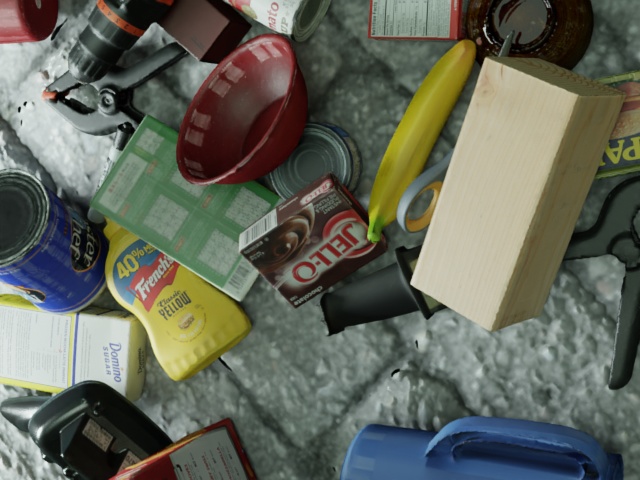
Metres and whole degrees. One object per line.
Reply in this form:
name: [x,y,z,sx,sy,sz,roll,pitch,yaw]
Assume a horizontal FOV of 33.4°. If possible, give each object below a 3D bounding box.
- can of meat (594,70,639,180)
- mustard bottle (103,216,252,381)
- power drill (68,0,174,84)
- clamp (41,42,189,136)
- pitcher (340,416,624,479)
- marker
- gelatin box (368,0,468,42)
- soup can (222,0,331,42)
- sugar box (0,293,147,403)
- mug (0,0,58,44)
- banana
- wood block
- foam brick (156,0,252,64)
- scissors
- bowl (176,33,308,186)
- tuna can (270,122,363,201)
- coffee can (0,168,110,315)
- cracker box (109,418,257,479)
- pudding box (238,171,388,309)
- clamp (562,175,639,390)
can of meat: [0.254,-0.097,0.917,0.102,0.057,0.084,-10,89,20]
mustard bottle: [-0.159,0.040,1.074,0.096,0.058,0.192,-37,81,2]
power drill: [-0.214,-0.268,1.039,0.185,0.057,0.188,-48,61,16]
clamp: [-0.201,-0.152,1.082,0.171,0.039,0.120,15,101,14]
pitcher: [0.143,0.228,0.948,0.243,0.144,0.149,7,82,22]
marker: [-0.212,-0.069,1.087,0.020,0.020,0.121,35,123,13]
gelatin box: [0.090,-0.219,0.975,0.089,0.030,0.073,5,97,24]
soup can: [-0.047,-0.238,1.004,0.102,0.068,0.068,32,105,14]
sugar box: [-0.270,0.114,1.130,0.176,0.048,0.093,8,98,15]
mug: [-0.320,-0.253,1.098,0.081,0.093,0.117,1,59,15]
banana: [0.090,-0.090,0.972,0.037,0.070,0.198,21,99,-17]
wood block: [0.163,-0.040,0.890,0.091,0.090,0.206,31,115,33]
foam brick: [-0.118,-0.216,1.041,0.078,0.051,0.053,44,108,10]
scissors: [0.116,-0.082,0.929,0.016,0.096,0.202,45,141,44]
bowl: [-0.063,-0.112,1.004,0.162,0.055,0.162,-28,46,33]
tuna can: [-0.005,-0.070,1.023,0.086,0.033,0.086,2,96,19]
coffee can: [-0.281,0.005,1.056,0.103,0.140,0.103,-6,67,14]
cracker box: [-0.119,0.275,1.001,0.072,0.213,0.164,-26,86,19]
pudding box: [-0.007,0.001,1.002,0.114,0.039,0.090,-32,121,18]
clamp: [0.273,0.020,0.930,0.210,0.036,0.164,-41,82,22]
